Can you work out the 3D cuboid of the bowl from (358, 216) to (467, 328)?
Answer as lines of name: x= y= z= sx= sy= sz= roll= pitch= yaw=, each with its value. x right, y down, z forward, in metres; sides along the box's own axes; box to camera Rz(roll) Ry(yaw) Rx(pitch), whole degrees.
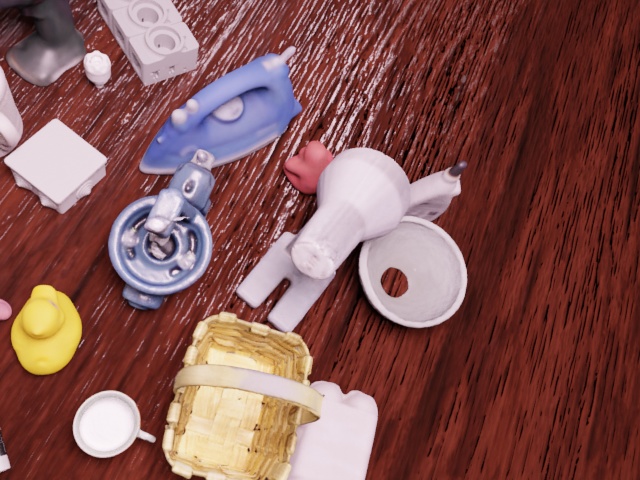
bowl: x=0.125 y=0.053 z=0.841 sx=0.168 sy=0.074 sz=0.167 roll=6 pitch=69 yaw=-16

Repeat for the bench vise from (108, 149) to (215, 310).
bench vise: x=-0.187 y=-0.035 z=0.691 sx=0.122 sy=0.219 sz=0.207 roll=6 pitch=69 yaw=-15

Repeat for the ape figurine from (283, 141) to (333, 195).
ape figurine: x=-0.012 y=-0.114 z=0.848 sx=0.078 sy=0.092 sz=0.076 roll=1 pitch=70 yaw=-17

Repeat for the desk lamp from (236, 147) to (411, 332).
desk lamp: x=0.007 y=0.003 z=0.744 sx=0.118 sy=0.213 sz=0.203 roll=38 pitch=64 yaw=-1

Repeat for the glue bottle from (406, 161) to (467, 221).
glue bottle: x=0.171 y=-0.074 z=0.847 sx=0.078 sy=0.173 sz=0.037 roll=4 pitch=69 yaw=-16

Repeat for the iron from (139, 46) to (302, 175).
iron: x=-0.139 y=-0.185 z=0.806 sx=0.259 sy=0.141 sz=0.118 roll=-36 pitch=84 yaw=-26

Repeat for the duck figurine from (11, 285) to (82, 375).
duck figurine: x=-0.323 y=0.102 z=0.671 sx=0.078 sy=0.086 sz=0.104 roll=1 pitch=70 yaw=-17

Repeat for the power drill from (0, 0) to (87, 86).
power drill: x=-0.368 y=-0.298 z=0.735 sx=0.075 sy=0.208 sz=0.230 roll=38 pitch=64 yaw=-1

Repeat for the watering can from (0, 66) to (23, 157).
watering can: x=-0.433 y=-0.184 z=0.680 sx=0.173 sy=0.193 sz=0.101 roll=22 pitch=65 yaw=-9

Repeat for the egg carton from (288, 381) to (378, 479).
egg carton: x=0.013 y=0.261 z=0.730 sx=0.107 sy=0.069 sz=0.150 roll=20 pitch=66 yaw=-10

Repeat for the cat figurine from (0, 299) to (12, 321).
cat figurine: x=-0.424 y=0.061 z=0.635 sx=0.128 sy=0.117 sz=0.067 roll=27 pitch=65 yaw=-7
